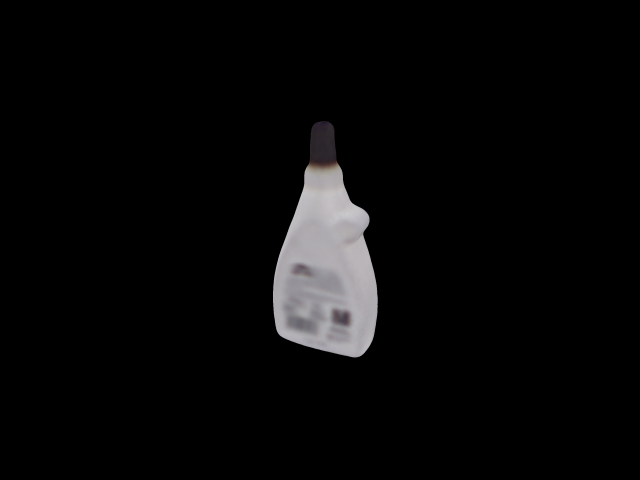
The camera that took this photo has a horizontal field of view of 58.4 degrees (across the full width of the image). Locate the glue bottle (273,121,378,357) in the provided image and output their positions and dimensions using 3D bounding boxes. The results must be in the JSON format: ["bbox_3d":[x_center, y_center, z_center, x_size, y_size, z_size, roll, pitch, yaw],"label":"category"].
[{"bbox_3d":[0.004,0.001,0.400,0.078,0.173,0.037,12,33,20],"label":"glue bottle"}]
